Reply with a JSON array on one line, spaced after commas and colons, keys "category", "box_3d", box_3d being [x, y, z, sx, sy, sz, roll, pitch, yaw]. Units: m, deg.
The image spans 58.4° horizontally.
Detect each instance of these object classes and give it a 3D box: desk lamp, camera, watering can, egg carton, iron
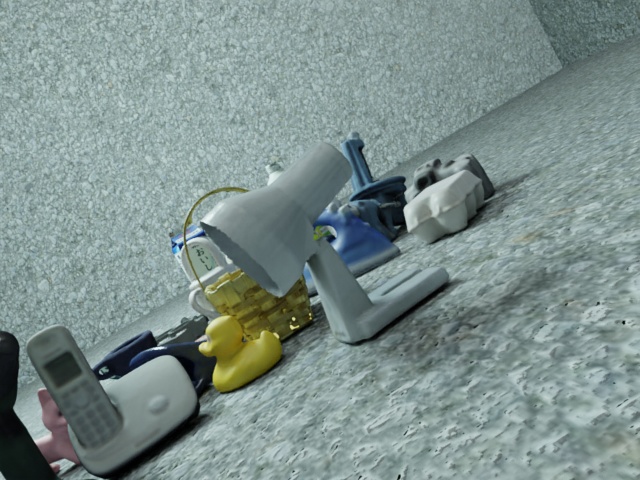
[{"category": "desk lamp", "box_3d": [0.001, 0.010, 0.648, 0.203, 0.213, 0.117, -32, 7, -18]}, {"category": "camera", "box_3d": [0.236, -0.109, 1.047, 0.143, 0.101, 0.137, -27, 7, 31]}, {"category": "watering can", "box_3d": [-0.208, 0.082, 1.151, 0.101, 0.194, 0.173, -29, 6, 10]}, {"category": "egg carton", "box_3d": [0.200, -0.055, 0.916, 0.107, 0.069, 0.151, -26, 7, 36]}, {"category": "iron", "box_3d": [0.009, 0.004, 1.010, 0.257, 0.141, 0.119, -25, 8, 39]}]

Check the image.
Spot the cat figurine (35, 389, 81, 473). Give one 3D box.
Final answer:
[{"category": "cat figurine", "box_3d": [-0.367, 0.262, 0.798, 0.128, 0.118, 0.067, -32, 6, -13]}]

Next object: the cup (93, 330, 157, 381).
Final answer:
[{"category": "cup", "box_3d": [-0.321, 0.226, 0.989, 0.118, 0.095, 0.091, -33, 7, -22]}]

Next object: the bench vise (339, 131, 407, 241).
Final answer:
[{"category": "bench vise", "box_3d": [0.099, -0.107, 1.124, 0.121, 0.220, 0.208, -28, 7, 20]}]

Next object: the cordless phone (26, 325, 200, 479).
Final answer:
[{"category": "cordless phone", "box_3d": [-0.242, 0.165, 0.673, 0.148, 0.185, 0.094, -32, 7, -20]}]

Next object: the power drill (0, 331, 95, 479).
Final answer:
[{"category": "power drill", "box_3d": [-0.331, 0.209, 0.617, 0.229, 0.208, 0.076, -25, 8, 38]}]

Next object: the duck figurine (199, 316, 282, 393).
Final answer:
[{"category": "duck figurine", "box_3d": [-0.107, 0.136, 0.736, 0.104, 0.086, 0.077, -28, 6, 16]}]

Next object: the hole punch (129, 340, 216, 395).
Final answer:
[{"category": "hole punch", "box_3d": [-0.201, 0.178, 0.823, 0.108, 0.091, 0.101, -26, 8, 37]}]

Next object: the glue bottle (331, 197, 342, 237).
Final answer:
[{"category": "glue bottle", "box_3d": [0.036, -0.051, 1.185, 0.037, 0.173, 0.078, -29, 6, 14]}]
